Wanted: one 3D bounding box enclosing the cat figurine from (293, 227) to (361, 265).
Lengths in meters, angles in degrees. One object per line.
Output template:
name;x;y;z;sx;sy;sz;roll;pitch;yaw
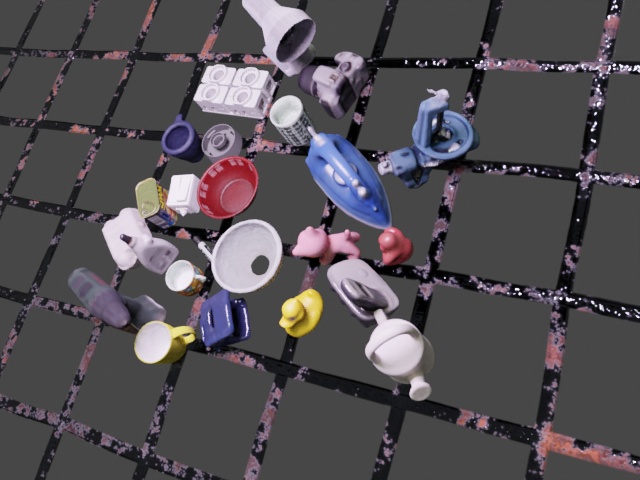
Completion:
cat figurine;0.011;0.004;1.181;0.127;0.118;0.067;-13;66;16

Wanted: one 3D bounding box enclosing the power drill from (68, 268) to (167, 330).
power drill;-0.432;0.144;1.242;0.228;0.209;0.076;28;82;28

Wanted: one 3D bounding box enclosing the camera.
camera;0.021;-0.379;1.338;0.136;0.101;0.143;30;82;28

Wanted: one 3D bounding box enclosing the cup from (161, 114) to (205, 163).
cup;-0.331;-0.244;1.422;0.091;0.095;0.117;-13;66;16

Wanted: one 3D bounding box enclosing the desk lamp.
desk lamp;-0.092;-0.488;1.360;0.118;0.214;0.202;-43;61;0

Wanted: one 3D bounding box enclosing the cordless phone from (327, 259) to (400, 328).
cordless phone;0.066;0.084;1.089;0.094;0.185;0.147;-44;61;0

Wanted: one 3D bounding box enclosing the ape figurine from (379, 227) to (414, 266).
ape figurine;0.144;0.009;1.143;0.076;0.092;0.078;20;78;26

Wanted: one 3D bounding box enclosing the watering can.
watering can;0.143;0.197;1.010;0.172;0.194;0.101;37;86;29

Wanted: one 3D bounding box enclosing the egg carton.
egg carton;-0.461;-0.004;1.391;0.107;0.070;0.150;-36;61;4

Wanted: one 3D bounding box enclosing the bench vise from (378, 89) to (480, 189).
bench vise;0.212;-0.191;1.123;0.207;0.220;0.121;-44;61;0

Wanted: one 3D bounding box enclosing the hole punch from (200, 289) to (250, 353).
hole punch;-0.212;0.172;1.214;0.101;0.091;0.108;-19;64;13

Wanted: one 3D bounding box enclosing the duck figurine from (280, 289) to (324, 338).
duck figurine;-0.043;0.143;1.164;0.077;0.086;0.104;31;83;28

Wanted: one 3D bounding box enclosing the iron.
iron;0.060;-0.134;1.203;0.118;0.142;0.257;-40;61;2

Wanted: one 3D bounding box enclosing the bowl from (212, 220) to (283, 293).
bowl;-0.147;0.045;1.249;0.167;0.075;0.167;-7;67;18

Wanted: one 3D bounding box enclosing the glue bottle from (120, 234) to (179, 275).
glue bottle;-0.393;0.020;1.296;0.037;0.173;0.078;35;85;29
